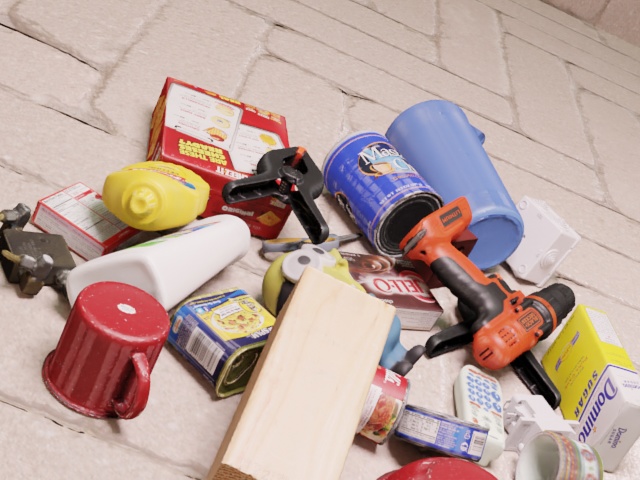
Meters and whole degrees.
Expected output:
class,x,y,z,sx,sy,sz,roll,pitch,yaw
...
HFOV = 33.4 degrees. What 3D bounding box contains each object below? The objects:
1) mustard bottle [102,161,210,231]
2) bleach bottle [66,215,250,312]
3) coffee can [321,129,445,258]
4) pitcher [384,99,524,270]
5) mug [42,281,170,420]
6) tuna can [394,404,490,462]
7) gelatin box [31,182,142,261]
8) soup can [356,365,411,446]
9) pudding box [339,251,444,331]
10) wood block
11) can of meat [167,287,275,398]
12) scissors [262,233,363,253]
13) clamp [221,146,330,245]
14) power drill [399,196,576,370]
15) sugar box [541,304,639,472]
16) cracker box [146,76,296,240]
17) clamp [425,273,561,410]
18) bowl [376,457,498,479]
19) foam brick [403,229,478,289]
class,x,y,z,sx,sy,sz,roll,pitch,yaw
mustard bottle,-0.167,-0.044,1.069,0.096,0.058,0.191,15,7,-3
bleach bottle,-0.140,0.020,1.050,0.068,0.103,0.250,72,21,-7
coffee can,0.078,-0.060,1.350,0.102,0.103,0.140,3,35,-38
pitcher,0.171,-0.071,1.442,0.144,0.149,0.243,35,22,-38
mug,-0.171,0.096,0.887,0.093,0.082,0.117,5,35,-36
tuna can,0.114,0.180,1.001,0.086,0.034,0.086,17,-6,2
gelatin box,-0.235,-0.017,1.081,0.089,0.030,0.073,32,28,9
soup can,0.025,0.140,0.996,0.102,0.069,0.068,25,27,-4
pudding box,0.073,0.058,1.211,0.113,0.039,0.090,5,36,-34
wood block,-0.016,0.136,0.874,0.090,0.091,0.206,26,48,-2
can of meat,-0.082,0.093,0.999,0.084,0.057,0.101,40,29,27
scissors,-0.008,0.002,1.253,0.096,0.016,0.201,-1,4,9
clamp,-0.046,-0.062,1.168,0.120,0.039,0.171,26,25,-14
power drill,0.193,0.041,1.212,0.188,0.057,0.184,50,42,13
sugar box,0.304,0.160,1.182,0.048,0.093,0.176,19,28,-13
cracker box,-0.121,-0.101,1.282,0.164,0.072,0.213,18,30,-17
clamp,0.195,0.102,1.247,0.164,0.036,0.210,22,31,-11
bowl,0.122,0.241,0.924,0.162,0.055,0.162,21,27,-11
foam brick,0.145,0.015,1.310,0.052,0.078,0.051,-8,44,-45
